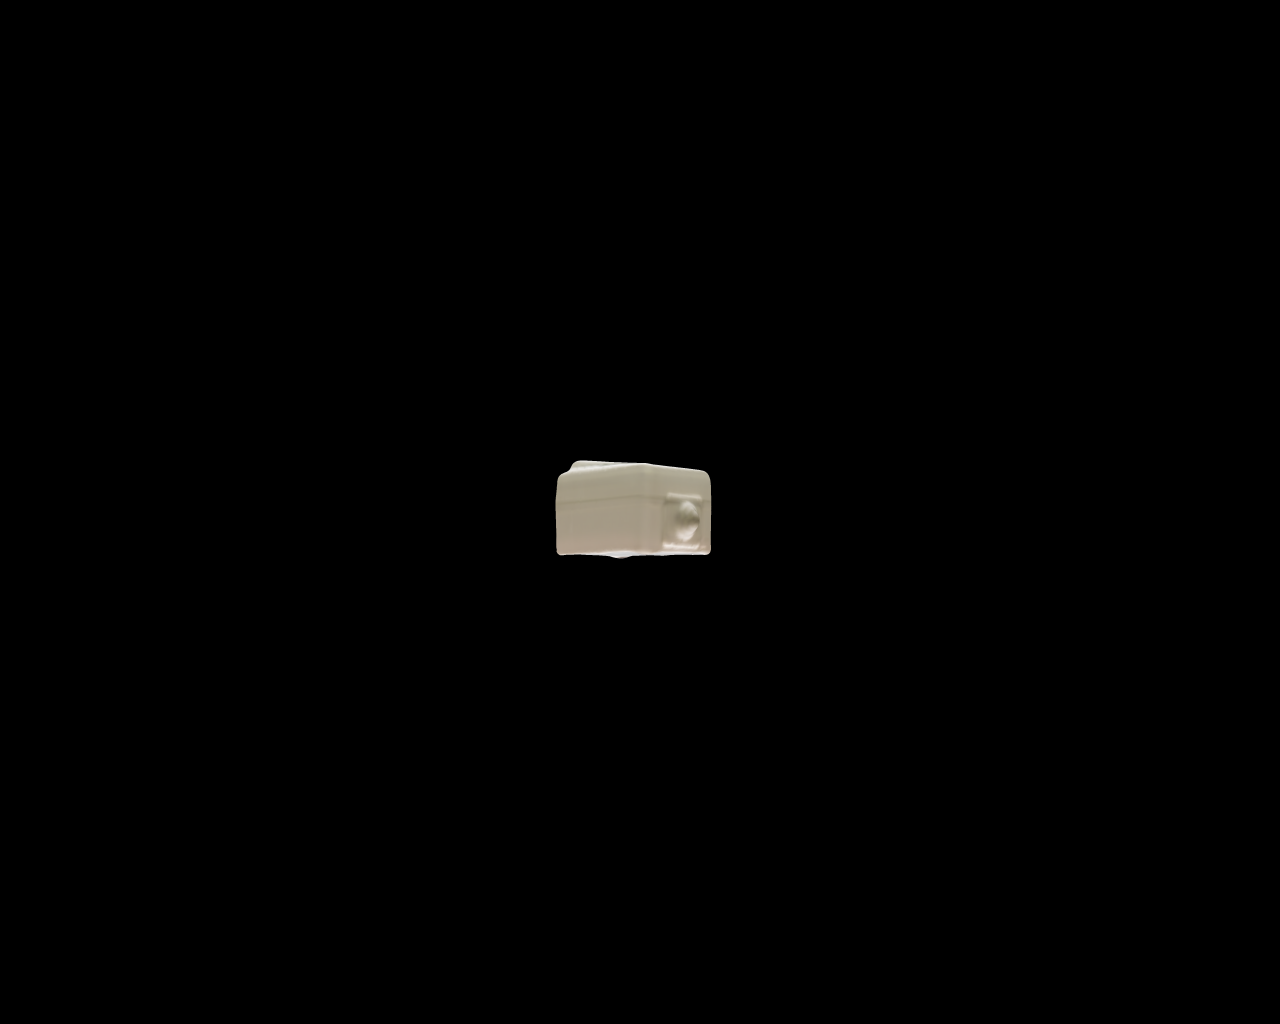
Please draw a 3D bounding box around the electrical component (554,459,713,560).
[{"bbox_3d":[0.001,-0.003,0.650,0.096,0.061,0.062,-4,-6,43],"label":"electrical component"}]
